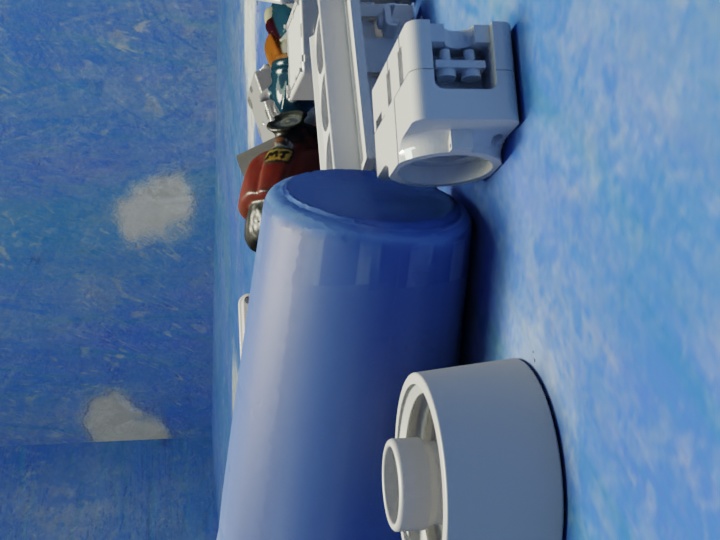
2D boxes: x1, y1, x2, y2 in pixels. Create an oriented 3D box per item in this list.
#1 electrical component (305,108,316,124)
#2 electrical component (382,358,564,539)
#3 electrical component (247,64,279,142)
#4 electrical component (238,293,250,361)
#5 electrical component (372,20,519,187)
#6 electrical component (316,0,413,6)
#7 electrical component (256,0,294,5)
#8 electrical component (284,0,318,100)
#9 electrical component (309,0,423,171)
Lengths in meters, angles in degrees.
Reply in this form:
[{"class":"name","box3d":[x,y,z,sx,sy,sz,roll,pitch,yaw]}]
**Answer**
[{"class":"electrical component","box3d":[-0.038,-0.116,0.951,0.065,0.044,0.044,100,166,-63]},{"class":"electrical component","box3d":[0.043,0.094,0.480,0.108,0.060,0.108,179,90,-80]},{"class":"electrical component","box3d":[-0.073,-0.149,1.049,0.100,0.048,0.099,146,105,-77]},{"class":"electrical component","box3d":[-0.088,0.082,1.135,0.057,0.078,0.113,116,151,-73]},{"class":"electrical component","box3d":[0.039,-0.074,0.516,0.089,0.050,0.055,129,139,-74]},{"class":"electrical component","box3d":[-0.003,-0.209,0.695,0.096,0.062,0.061,-113,24,-64]},{"class":"electrical component","box3d":[-0.031,-0.233,0.838,0.076,0.083,0.047,20,116,37]},{"class":"electrical component","box3d":[-0.022,-0.164,0.806,0.096,0.061,0.061,153,115,-78]},{"class":"electrical component","box3d":[0.007,-0.101,0.645,0.078,0.063,0.121,112,155,-64]}]
